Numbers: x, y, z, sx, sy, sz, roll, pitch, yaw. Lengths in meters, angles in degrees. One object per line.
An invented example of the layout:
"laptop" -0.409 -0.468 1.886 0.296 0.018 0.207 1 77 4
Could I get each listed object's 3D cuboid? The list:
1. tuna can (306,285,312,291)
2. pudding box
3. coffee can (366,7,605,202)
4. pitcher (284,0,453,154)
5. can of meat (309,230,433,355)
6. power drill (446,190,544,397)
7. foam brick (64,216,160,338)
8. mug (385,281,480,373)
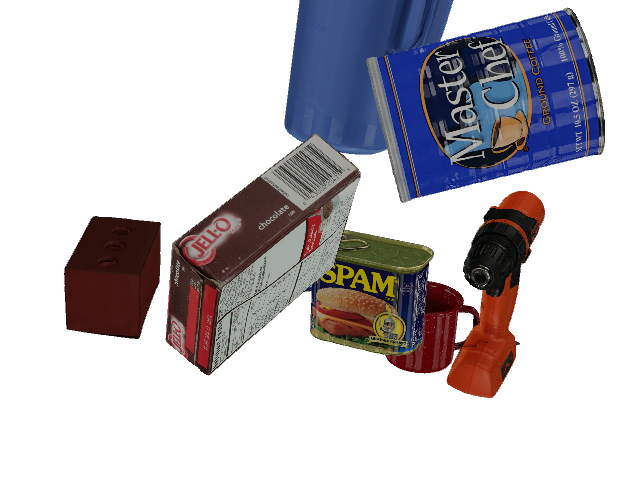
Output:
"tuna can" -0.034 0.024 1.136 0.086 0.034 0.086 7 19 -3
"pudding box" -0.032 0.008 0.574 0.113 0.039 0.090 -38 -21 -32
"coffee can" 0.111 -0.092 0.731 0.140 0.103 0.103 -14 -1 5
"pitcher" 0.044 -0.206 1.004 0.145 0.243 0.149 11 17 1
"can of meat" 0.041 0.044 0.904 0.102 0.084 0.057 12 23 23
"power drill" 0.172 0.059 1.063 0.057 0.188 0.184 18 29 19
"foam brick" -0.145 0.025 0.752 0.053 0.051 0.078 6 29 0
"mug" 0.130 0.102 1.252 0.117 0.081 0.093 -1 22 -7
